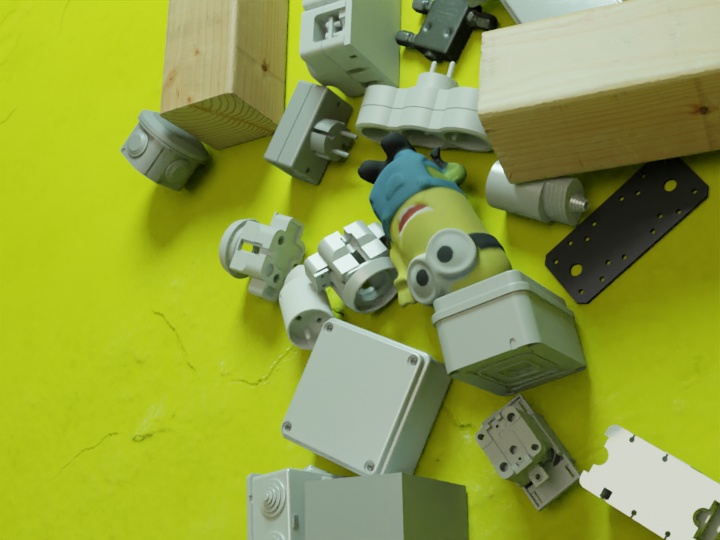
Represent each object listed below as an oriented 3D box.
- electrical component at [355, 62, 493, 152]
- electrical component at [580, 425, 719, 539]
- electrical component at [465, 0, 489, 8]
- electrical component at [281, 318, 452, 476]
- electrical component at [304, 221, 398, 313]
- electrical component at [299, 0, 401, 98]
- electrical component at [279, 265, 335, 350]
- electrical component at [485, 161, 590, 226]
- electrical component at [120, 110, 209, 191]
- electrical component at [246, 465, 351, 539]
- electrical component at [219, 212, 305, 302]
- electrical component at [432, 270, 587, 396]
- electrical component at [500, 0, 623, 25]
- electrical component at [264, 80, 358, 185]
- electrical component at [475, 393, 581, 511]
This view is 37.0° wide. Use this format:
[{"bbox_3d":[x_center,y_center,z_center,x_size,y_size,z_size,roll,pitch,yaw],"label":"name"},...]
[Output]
[{"bbox_3d":[0.065,-0.149,0.945,0.138,0.052,0.073,8,78,35],"label":"electrical component"},{"bbox_3d":[0.208,0.152,0.741,0.089,0.056,0.050,30,90,37],"label":"electrical component"},{"bbox_3d":[0.125,-0.276,0.942,0.089,0.050,0.055,-25,60,4],"label":"electrical component"},{"bbox_3d":[0.005,0.108,0.887,0.109,0.056,0.108,19,84,36],"label":"electrical component"},{"bbox_3d":[0.000,0.000,0.926,0.078,0.058,0.057,-28,55,-17],"label":"electrical component"},{"bbox_3d":[-0.010,-0.249,1.007,0.062,0.089,0.150,-9,68,30],"label":"electrical component"},{"bbox_3d":[-0.049,0.029,0.952,0.043,0.043,0.081,-41,32,14],"label":"electrical component"},{"bbox_3d":[0.147,-0.061,0.866,0.081,0.043,0.043,20,84,36],"label":"electrical component"},{"bbox_3d":[-0.198,-0.121,1.089,0.051,0.080,0.080,-53,54,12],"label":"electrical component"},{"bbox_3d":[-0.041,0.206,0.856,0.048,0.100,0.099,-22,61,39],"label":"electrical component"},{"bbox_3d":[-0.092,-0.016,0.995,0.057,0.058,0.078,16,83,33],"label":"electrical component"},{"bbox_3d":[0.112,0.049,0.805,0.078,0.113,0.057,-23,65,24],"label":"electrical component"},{"bbox_3d":[0.173,-0.216,0.897,0.078,0.057,0.113,-37,57,17],"label":"electrical component"},{"bbox_3d":[-0.034,-0.124,1.003,0.076,0.047,0.083,22,86,36],"label":"electrical component"},{"bbox_3d":[0.121,0.132,0.799,0.042,0.064,0.081,-43,55,11],"label":"electrical component"}]
